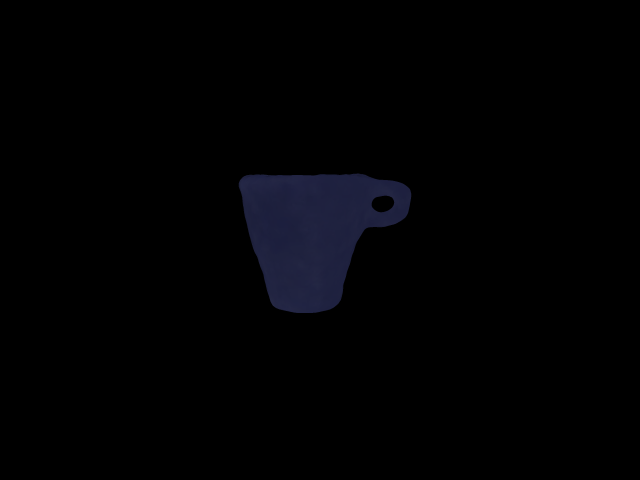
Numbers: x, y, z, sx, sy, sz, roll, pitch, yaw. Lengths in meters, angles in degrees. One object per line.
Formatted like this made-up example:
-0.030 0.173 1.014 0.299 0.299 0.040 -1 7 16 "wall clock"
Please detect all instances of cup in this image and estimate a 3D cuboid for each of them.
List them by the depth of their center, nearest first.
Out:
0.004 0.001 0.400 0.117 0.095 0.092 1 7 5 "cup"
